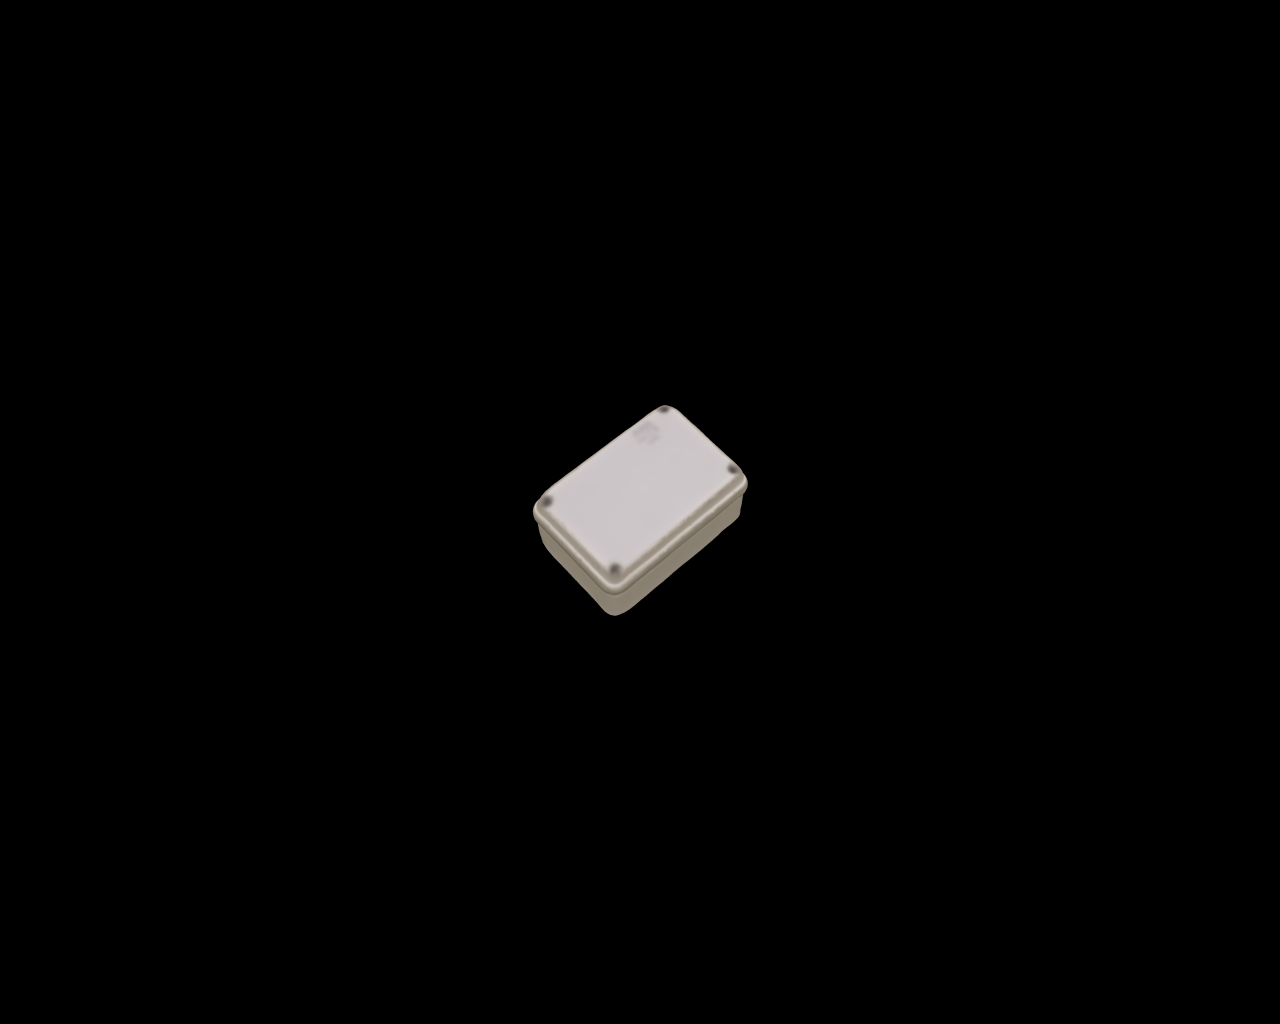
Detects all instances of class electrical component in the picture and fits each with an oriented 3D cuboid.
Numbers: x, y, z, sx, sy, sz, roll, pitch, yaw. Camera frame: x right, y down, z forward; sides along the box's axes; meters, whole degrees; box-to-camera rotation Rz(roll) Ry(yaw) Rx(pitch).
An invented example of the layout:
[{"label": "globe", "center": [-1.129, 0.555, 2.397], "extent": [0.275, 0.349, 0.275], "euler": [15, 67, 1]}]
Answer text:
[{"label": "electrical component", "center": [0.001, -0.003, 0.650], "extent": [0.113, 0.078, 0.057], "euler": [-38, -21, -18]}]
